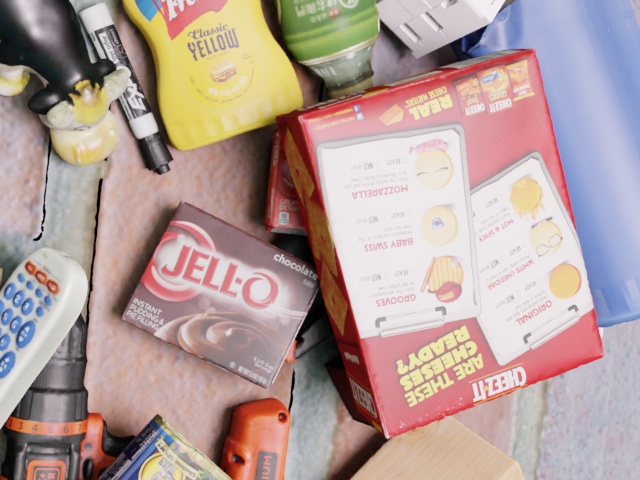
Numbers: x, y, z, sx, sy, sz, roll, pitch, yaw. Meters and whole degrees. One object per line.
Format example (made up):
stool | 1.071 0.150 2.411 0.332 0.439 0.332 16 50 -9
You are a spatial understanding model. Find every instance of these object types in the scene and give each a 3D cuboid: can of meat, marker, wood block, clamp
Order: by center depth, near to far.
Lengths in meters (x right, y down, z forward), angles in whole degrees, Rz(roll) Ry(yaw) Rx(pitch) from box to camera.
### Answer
can of meat | -0.094 0.172 0.665 0.102 0.058 0.084 46 76 -17
marker | -0.130 -0.101 0.725 0.020 0.020 0.121 -27 101 -21
wood block | 0.047 0.229 0.754 0.206 0.091 0.090 -42 136 -18
clamp | -0.005 0.001 0.772 0.120 0.039 0.171 30 80 -4

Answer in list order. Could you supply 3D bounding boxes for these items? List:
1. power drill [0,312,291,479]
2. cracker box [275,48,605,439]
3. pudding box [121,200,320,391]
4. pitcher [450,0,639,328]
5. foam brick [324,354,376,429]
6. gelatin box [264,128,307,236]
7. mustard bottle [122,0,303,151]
power drill | -0.117 0.138 0.715 0.187 0.057 0.184 7 92 -21
cracker box | 0.079 -0.002 0.702 0.164 0.072 0.214 -18 102 -13
pudding box | -0.065 0.038 0.727 0.113 0.039 0.090 27 83 -3
pitcher | 0.207 -0.067 0.790 0.149 0.145 0.243 -21 87 5
foam brick | 0.055 0.097 0.791 0.078 0.053 0.051 -31 103 -21
gelatin box | 0.009 -0.038 0.744 0.089 0.030 0.073 7 81 -14
mustard bottle | -0.084 -0.163 0.722 0.096 0.058 0.191 -19 97 -5
